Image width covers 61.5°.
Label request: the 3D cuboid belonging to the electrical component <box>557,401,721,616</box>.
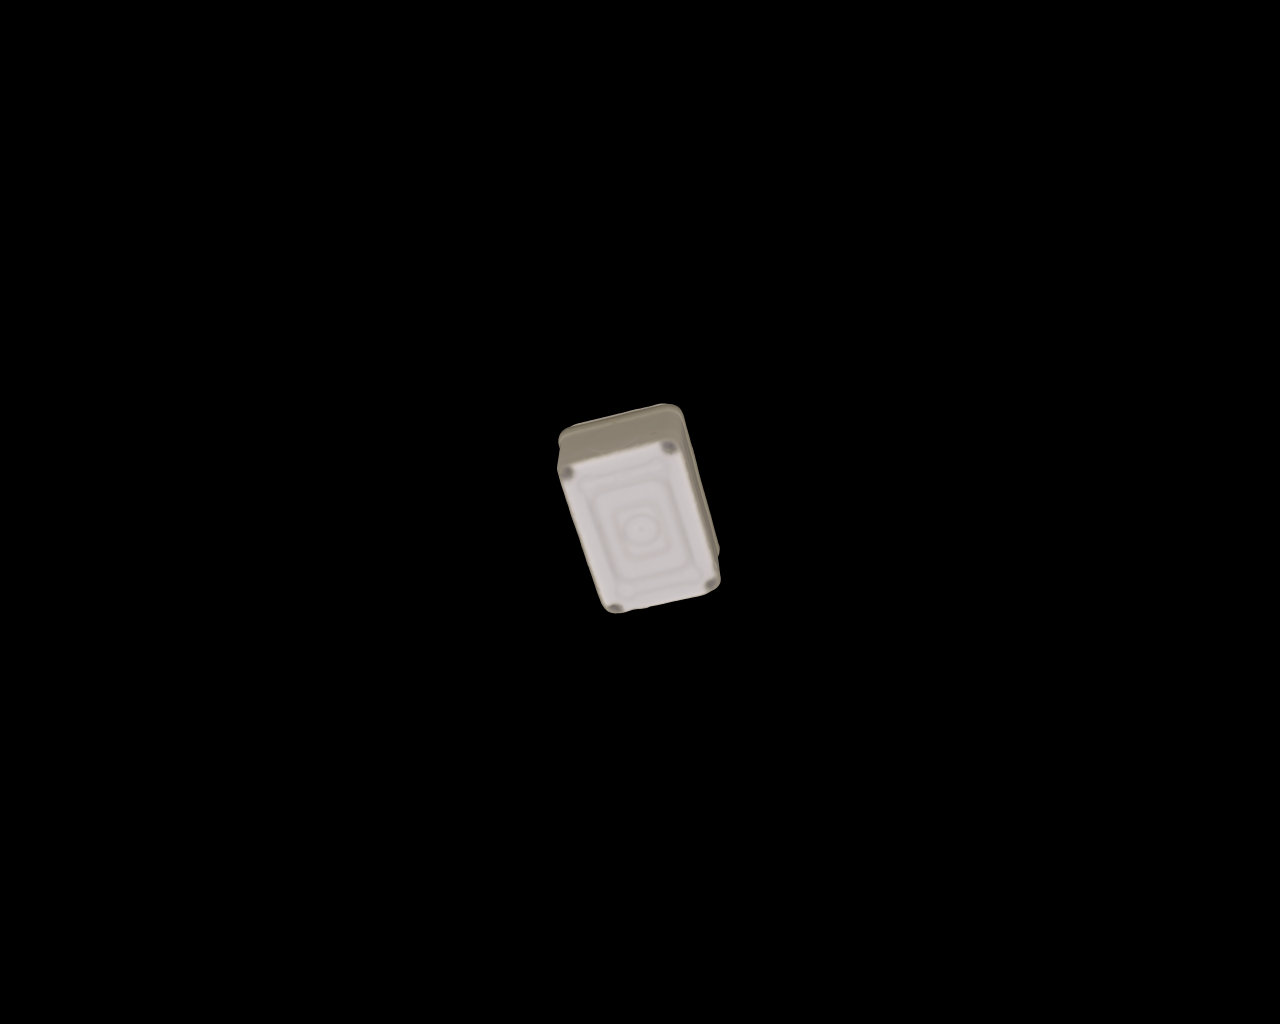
[{"bbox_3d":[0.001,-0.003,0.650,0.078,0.113,0.057,-13,28,7],"label":"electrical component"}]
